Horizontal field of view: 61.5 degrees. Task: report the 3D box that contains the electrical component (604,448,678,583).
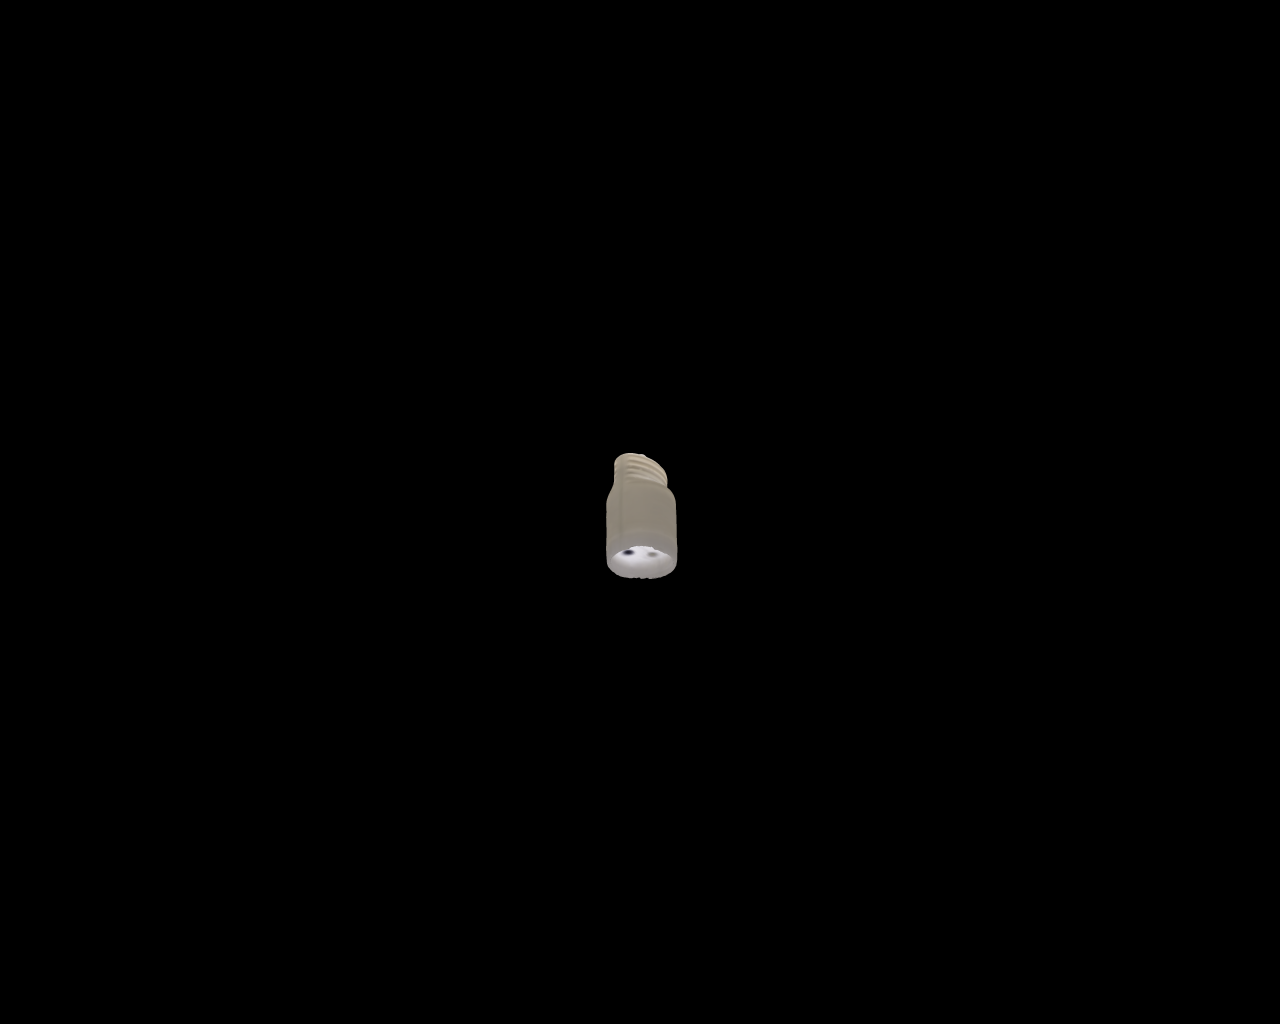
[{"bbox_3d":[0.001,-0.003,0.650,0.043,0.081,0.043,0,-31,0],"label":"electrical component"}]
